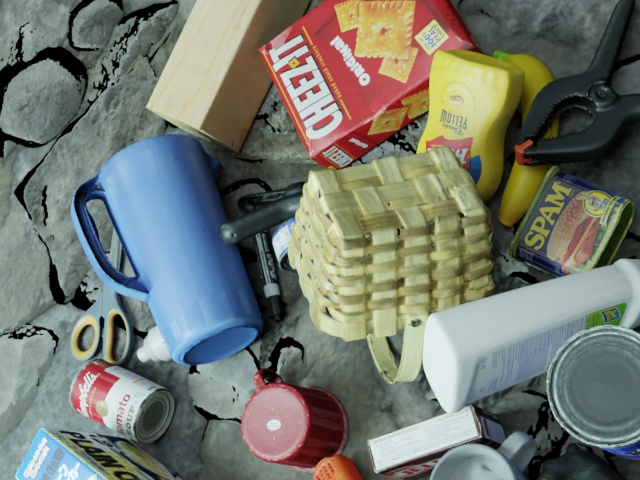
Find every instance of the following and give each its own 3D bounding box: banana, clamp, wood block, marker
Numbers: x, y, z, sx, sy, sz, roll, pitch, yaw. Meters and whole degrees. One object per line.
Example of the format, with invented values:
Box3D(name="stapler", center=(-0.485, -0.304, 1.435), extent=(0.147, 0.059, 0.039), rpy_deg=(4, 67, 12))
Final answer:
Box3D(name="banana", center=(0.215, -0.112, 1.099), extent=(0.070, 0.037, 0.198), rpy_deg=(-18, 64, 48))
Box3D(name="clamp", center=(0.286, -0.132, 1.043), extent=(0.210, 0.036, 0.165), rpy_deg=(-39, 62, -7))
Box3D(name="clamp", center=(-0.027, -0.045, 1.181), extent=(0.171, 0.120, 0.039), rpy_deg=(-17, 112, 3))
Box3D(name="wood block", center=(-0.107, -0.222, 1.257), extent=(0.090, 0.090, 0.206), rpy_deg=(24, 88, 30))
Box3D(name="marker", center=(-0.059, 0.035, 1.202), extent=(0.020, 0.020, 0.121), rpy_deg=(-22, 67, 20))

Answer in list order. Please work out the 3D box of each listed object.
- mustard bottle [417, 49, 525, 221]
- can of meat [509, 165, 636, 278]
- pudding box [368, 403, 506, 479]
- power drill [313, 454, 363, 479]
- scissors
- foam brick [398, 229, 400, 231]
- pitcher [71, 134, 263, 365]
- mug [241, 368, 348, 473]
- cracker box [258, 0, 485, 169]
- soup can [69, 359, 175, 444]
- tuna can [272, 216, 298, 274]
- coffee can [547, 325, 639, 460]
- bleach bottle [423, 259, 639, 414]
Box3D(name="mustard bottle", center=(0.144, -0.091, 1.087), extent=(0.096, 0.058, 0.192), rpy_deg=(25, 116, 37))
Box3D(name="can of meat", center=(0.247, -0.009, 1.040), extent=(0.084, 0.057, 0.102), rpy_deg=(27, 89, 28))
Box3D(name="pudding box", center=(0.114, 0.197, 1.029), extent=(0.114, 0.090, 0.039), rpy_deg=(-25, 65, 18))
Box3D(name="power drill", center=(-0.002, 0.327, 1.041), extent=(0.188, 0.057, 0.184), rpy_deg=(-46, 34, 8))
Box3D(name="scissors", center=(-0.268, 0.061, 1.302), extent=(0.096, 0.016, 0.202), rpy_deg=(-19, 68, 21))
Box3D(name="foam brick", center=(0.067, -0.039, 1.126), extent=(0.053, 0.078, 0.051), rpy_deg=(-38, 64, 12))
Box3D(name="pitcher", center=(-0.163, 0.015, 1.194), extent=(0.149, 0.144, 0.243), rpy_deg=(-30, 67, 14))
Box3D(name="mug", center=(-0.034, 0.183, 1.112), extent=(0.093, 0.081, 0.117), rpy_deg=(-36, 63, 14))
Box3D(name="cracker box", center=(0.056, -0.202, 1.180), extent=(0.214, 0.072, 0.164), rpy_deg=(-33, 63, 16))
Box3D(name="soup can", center=(-0.225, 0.184, 1.215), extent=(0.102, 0.068, 0.068), rpy_deg=(19, 85, 29))
Box3D(name="tuna can", center=(-0.008, 0.001, 1.147), extent=(0.086, 0.086, 0.034), rpy_deg=(-28, 64, 17))
Box3D(name="coffee can", center=(0.267, 0.137, 0.940), extent=(0.103, 0.140, 0.103), rpy_deg=(-8, 72, 25))
Box3D(name="bleach bottle", center=(0.222, 0.077, 0.980), extent=(0.250, 0.102, 0.068), rpy_deg=(-16, 51, -12))
